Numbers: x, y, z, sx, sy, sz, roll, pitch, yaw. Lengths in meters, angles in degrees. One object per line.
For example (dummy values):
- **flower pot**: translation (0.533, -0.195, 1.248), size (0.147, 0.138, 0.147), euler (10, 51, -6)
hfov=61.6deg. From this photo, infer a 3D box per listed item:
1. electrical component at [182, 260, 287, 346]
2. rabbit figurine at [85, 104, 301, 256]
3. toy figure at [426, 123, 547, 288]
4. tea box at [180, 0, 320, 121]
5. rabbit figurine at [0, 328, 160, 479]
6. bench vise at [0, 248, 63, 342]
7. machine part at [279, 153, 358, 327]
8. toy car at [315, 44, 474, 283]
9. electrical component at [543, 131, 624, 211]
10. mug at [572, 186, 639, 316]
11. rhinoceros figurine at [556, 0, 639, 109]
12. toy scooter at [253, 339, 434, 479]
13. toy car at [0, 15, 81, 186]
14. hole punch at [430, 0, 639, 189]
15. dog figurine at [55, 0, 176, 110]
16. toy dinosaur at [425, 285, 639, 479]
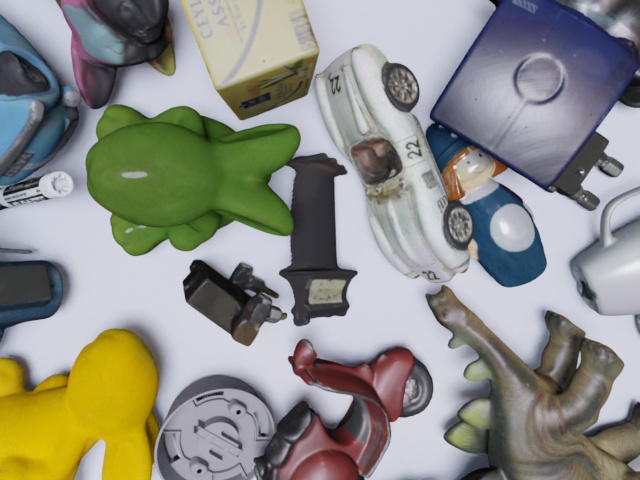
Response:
- **electrical component**: translation (-0.069, 0.045, 0.439), size (0.078, 0.102, 0.045), euler (43, 89, -16)
- **rabbit figurine**: translation (-0.096, -0.037, 0.388), size (0.159, 0.170, 0.121), euler (4, 97, -2)
- **toy figure**: translation (0.140, -0.035, 0.459), size (0.064, 0.058, 0.154), euler (-35, 97, -37)
- **tea box**: translation (-0.050, -0.147, 0.378), size (0.068, 0.169, 0.098), euler (-21, 96, 0)
- **rabbit figurine**: translation (-0.198, 0.150, 0.432), size (0.173, 0.122, 0.162), euler (-40, 101, 2)
- **bench vise**: translation (-0.329, 0.063, 0.391), size (0.241, 0.223, 0.128), euler (-19, 93, 27)
- **machine part**: translation (-0.001, -0.001, 0.452), size (0.039, 0.084, 0.138), euler (-4, 88, 39)
- **toy car**: translation (0.060, -0.056, 0.436), size (0.056, 0.073, 0.201), euler (-28, 98, -34)
- **electrical component**: translation (0.217, -0.071, 0.473), size (0.094, 0.021, 0.063), euler (33, 95, -6)
- **mug**: translation (0.274, 0.013, 0.457), size (0.107, 0.081, 0.109), euler (-25, 103, 9)
- **rhinoceros figurine**: translation (0.218, -0.189, 0.440), size (0.190, 0.073, 0.112), euler (37, 104, -8)
- **toy scooter**: translation (0.005, 0.154, 0.450), size (0.135, 0.075, 0.184), euler (39, 84, -28)
- **toy car**: translation (-0.244, -0.105, 0.407), size (0.109, 0.103, 0.162), euler (-42, 71, 9)
- **hole punch**: translation (0.156, -0.113, 0.400), size (0.142, 0.092, 0.115), euler (35, 126, 9)
- **dog figurine**: translation (-0.192, -0.215, 0.399), size (0.108, 0.192, 0.219), euler (-38, 127, -34)
- **toy dinosaur**: translation (0.236, 0.229, 0.474), size (0.198, 0.105, 0.471), euler (-41, 96, 9)
